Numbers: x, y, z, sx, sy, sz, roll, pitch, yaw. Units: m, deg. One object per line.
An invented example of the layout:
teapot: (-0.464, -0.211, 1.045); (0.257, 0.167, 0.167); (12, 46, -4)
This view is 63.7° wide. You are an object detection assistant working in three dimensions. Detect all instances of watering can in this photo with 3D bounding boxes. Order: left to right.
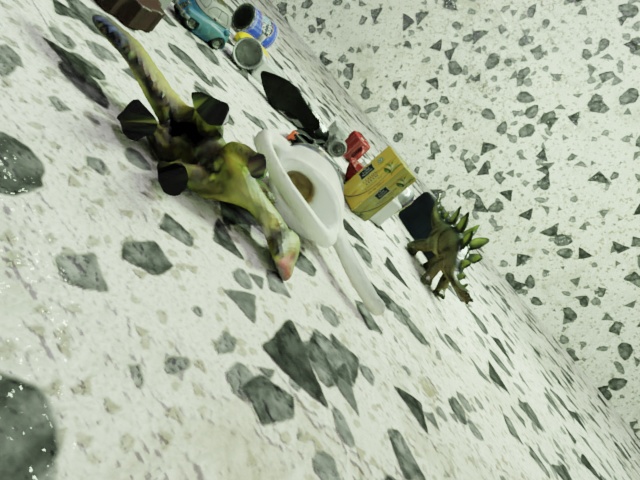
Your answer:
watering can: (0.003, -0.044, 0.875); (0.344, 0.103, 0.228); (55, 15, -14)

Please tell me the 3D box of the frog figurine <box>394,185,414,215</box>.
frog figurine: (0.216, -0.166, 1.599); (0.159, 0.121, 0.140); (58, 35, -7)

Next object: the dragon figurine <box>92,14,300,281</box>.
dragon figurine: (-0.152, -0.122, 0.720); (0.414, 0.122, 0.240); (55, 1, 14)
